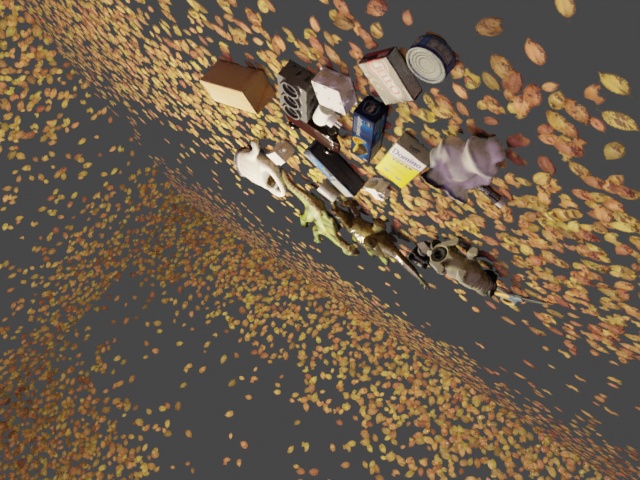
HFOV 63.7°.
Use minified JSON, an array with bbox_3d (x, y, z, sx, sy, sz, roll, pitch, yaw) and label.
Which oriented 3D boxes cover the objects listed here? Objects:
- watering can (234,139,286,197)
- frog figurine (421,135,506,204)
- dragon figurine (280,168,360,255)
[{"bbox_3d":[-0.235,-0.288,1.927,0.227,0.105,0.340,30,161,33],"label":"watering can"},{"bbox_3d":[0.308,-0.169,1.069,0.138,0.125,0.156,44,129,6],"label":"frog figurine"},{"bbox_3d":[0.006,-0.093,1.854,0.406,0.123,0.243,51,166,-19],"label":"dragon figurine"}]
